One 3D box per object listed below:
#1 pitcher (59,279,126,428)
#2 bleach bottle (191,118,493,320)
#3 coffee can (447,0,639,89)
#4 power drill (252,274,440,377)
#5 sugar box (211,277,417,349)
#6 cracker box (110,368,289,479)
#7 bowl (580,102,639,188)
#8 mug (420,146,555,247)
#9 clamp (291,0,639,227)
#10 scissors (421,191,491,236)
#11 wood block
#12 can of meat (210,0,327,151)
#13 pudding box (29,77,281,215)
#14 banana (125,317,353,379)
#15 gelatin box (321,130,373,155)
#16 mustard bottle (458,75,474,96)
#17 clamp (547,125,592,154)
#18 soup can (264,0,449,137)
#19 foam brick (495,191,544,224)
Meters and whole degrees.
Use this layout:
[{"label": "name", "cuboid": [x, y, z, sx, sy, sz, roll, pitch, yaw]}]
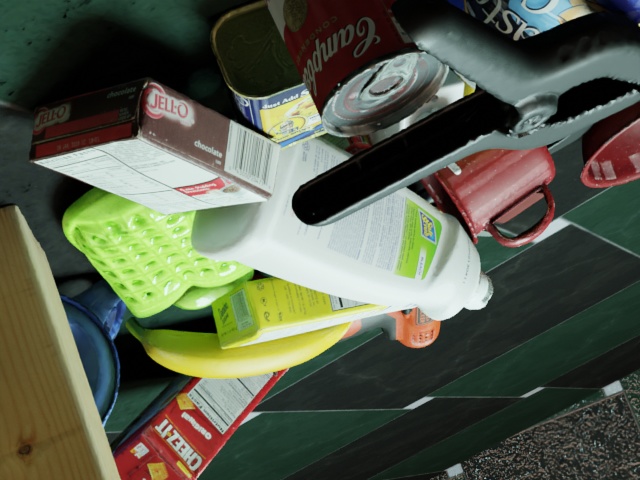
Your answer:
[{"label": "pitcher", "cuboid": [-0.229, 0.133, 0.871, 0.149, 0.145, 0.243, -5, 159, -16]}, {"label": "bleach bottle", "cuboid": [0.032, 0.004, 0.742, 0.250, 0.102, 0.068, 26, 160, -38]}, {"label": "coffee can", "cuboid": [0.136, -0.151, 0.578, 0.102, 0.103, 0.140, -13, 157, -27]}, {"label": "power drill", "cuboid": [0.025, 0.049, 0.968, 0.187, 0.057, 0.184, -12, 138, -6]}, {"label": "sugar box", "cuboid": [0.012, 0.044, 0.843, 0.176, 0.048, 0.093, -12, 173, -24]}, {"label": "cracker box", "cuboid": [-0.130, 0.177, 1.021, 0.164, 0.072, 0.213, -41, -176, 38]}, {"label": "bowl", "cuboid": [0.286, -0.110, 0.916, 0.162, 0.055, 0.162, -21, 160, -8]}, {"label": "mug", "cuboid": [0.130, -0.048, 0.809, 0.081, 0.117, 0.093, -35, 157, -1]}, {"label": "clamp", "cuboid": [0.095, -0.076, 0.520, 0.209, 0.036, 0.165, -17, 159, -19]}, {"label": "scissors", "cuboid": [0.131, -0.023, 1.019, 0.201, 0.016, 0.096, -5, 153, -42]}, {"label": "wood block", "cuboid": [-0.196, 0.096, 0.675, 0.090, 0.206, 0.090, -20, 159, -9]}, {"label": "can of meat", "cuboid": [-0.006, -0.100, 0.616, 0.102, 0.057, 0.084, -21, 162, -5]}, {"label": "pudding box", "cuboid": [-0.091, -0.049, 0.602, 0.090, 0.039, 0.113, -6, 160, 37]}, {"label": "banana", "cuboid": [-0.058, 0.082, 0.882, 0.197, 0.069, 0.037, -2, 142, -15]}, {"label": "gelatin box", "cuboid": [0.010, -0.052, 0.789, 0.089, 0.030, 0.073, -36, 156, 29]}, {"label": "mustard bottle", "cuboid": [0.152, -0.125, 0.722, 0.096, 0.058, 0.192, 17, 137, -44]}, {"label": "clamp", "cuboid": [0.193, -0.112, 0.836, 0.120, 0.039, 0.172, 5, 145, -35]}, {"label": "soup can", "cuboid": [0.013, -0.113, 0.536, 0.068, 0.102, 0.068, -21, 160, -9]}, {"label": "foam brick", "cuboid": [0.147, -0.050, 0.918, 0.051, 0.053, 0.078, -36, 158, 30]}]
